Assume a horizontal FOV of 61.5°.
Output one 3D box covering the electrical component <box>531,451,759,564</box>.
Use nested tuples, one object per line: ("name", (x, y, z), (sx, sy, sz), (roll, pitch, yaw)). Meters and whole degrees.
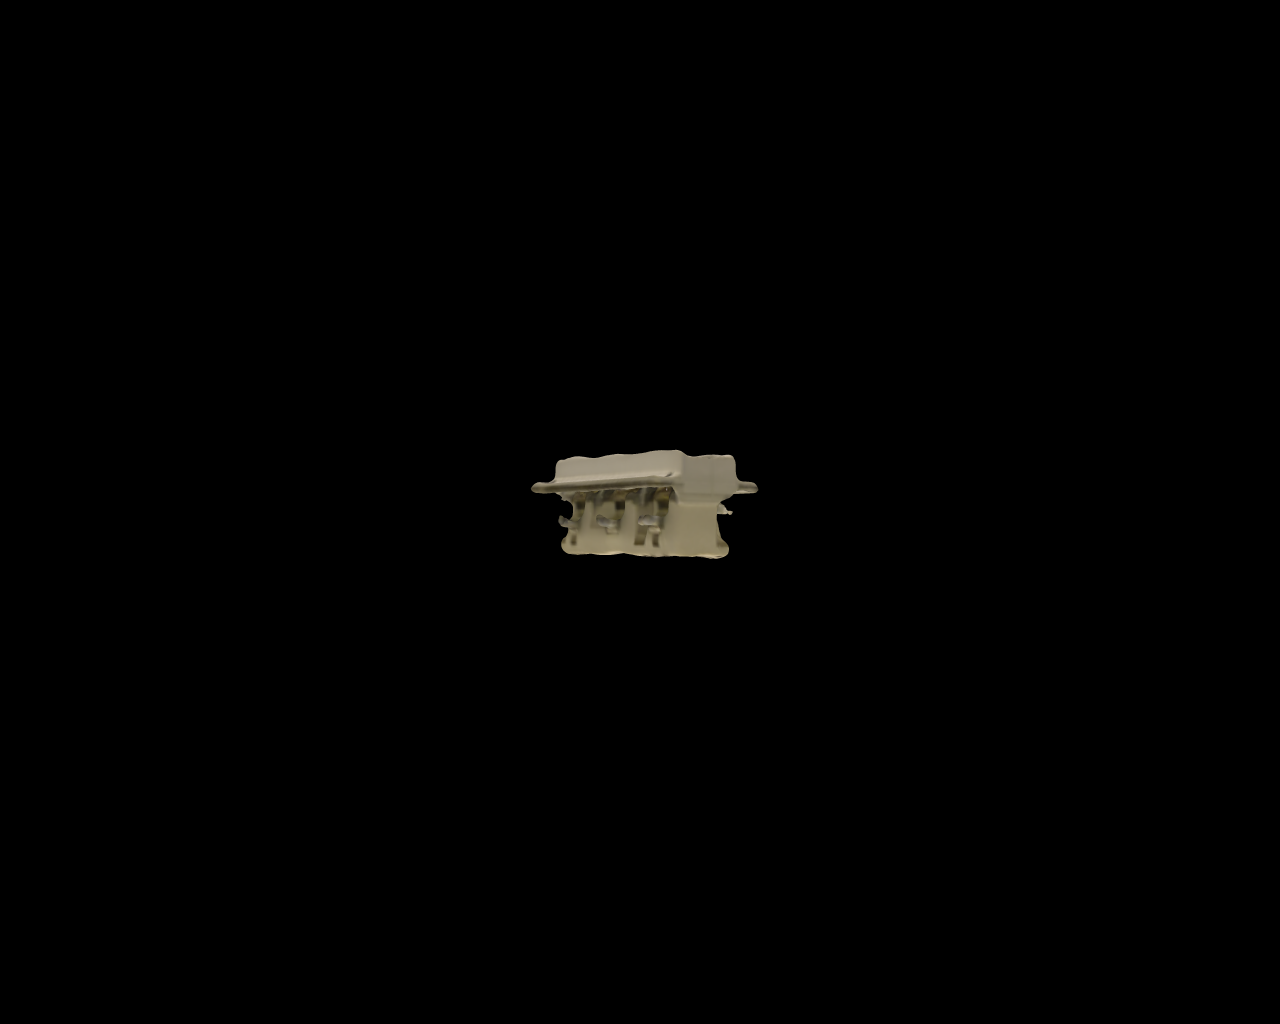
("electrical component", (0.001, -0.003, 0.650), (0.079, 0.063, 0.121), (0, 0, -39))
